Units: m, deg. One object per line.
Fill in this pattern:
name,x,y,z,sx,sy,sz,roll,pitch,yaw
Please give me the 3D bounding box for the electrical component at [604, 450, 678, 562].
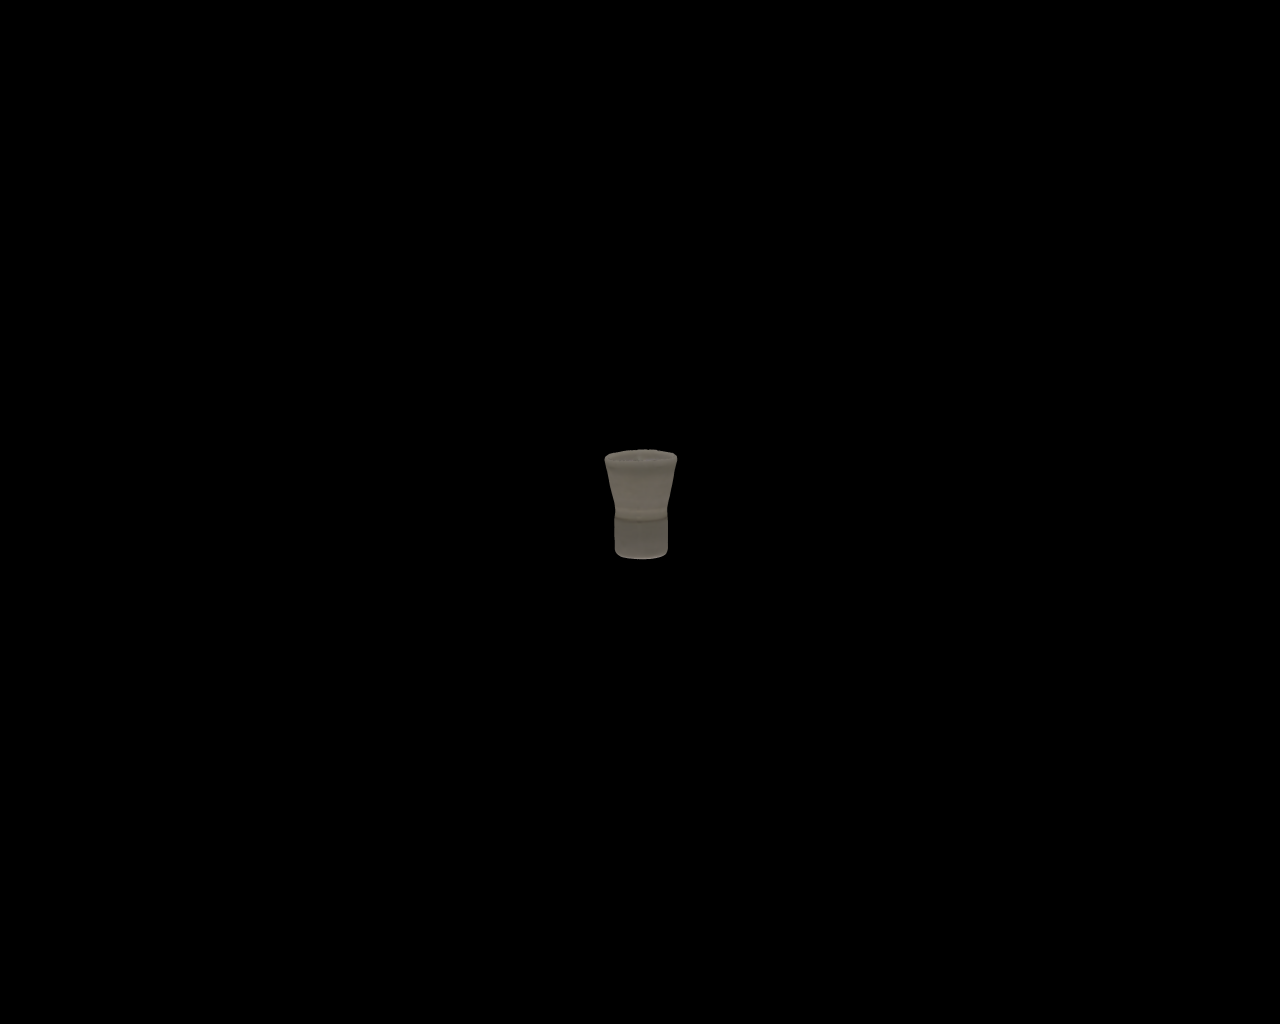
electrical component,0.001,-0.003,0.650,0.044,0.065,0.044,0,11,0
